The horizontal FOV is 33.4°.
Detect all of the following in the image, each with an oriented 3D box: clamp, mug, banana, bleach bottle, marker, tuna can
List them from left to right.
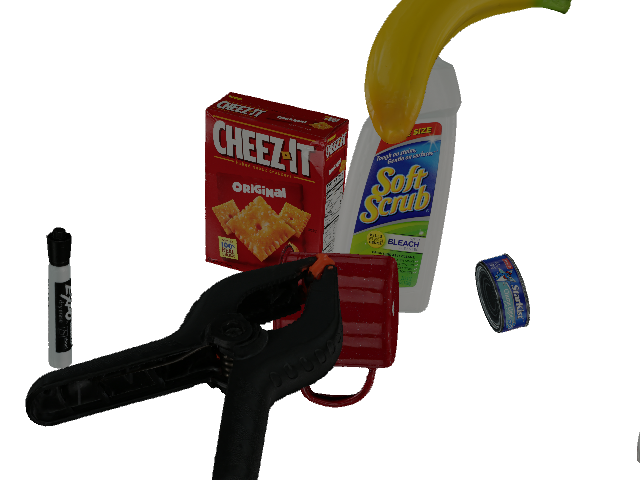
[{"bbox_3d":[-0.206,0.046,0.844,0.020,0.121,0.020,5,26,-3],"label":"marker"},{"bbox_3d":[-0.037,0.063,0.503,0.120,0.039,0.171,34,49,29],"label":"clamp"},{"bbox_3d":[0.013,0.062,0.772,0.081,0.117,0.093,2,-4,9],"label":"mug"},{"bbox_3d":[0.065,-0.064,0.949,0.102,0.251,0.068,7,20,2],"label":"bleach bottle"},{"bbox_3d":[0.075,-0.124,0.627,0.070,0.037,0.197,32,51,23],"label":"banana"},{"bbox_3d":[0.204,0.060,1.205,0.033,0.086,0.086,-15,2,-6],"label":"tuna can"}]

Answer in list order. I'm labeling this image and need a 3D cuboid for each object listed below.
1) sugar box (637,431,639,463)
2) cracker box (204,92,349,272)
[{"bbox_3d":[0.301,0.150,0.718,0.048,0.093,0.176,-15,30,-37],"label":"sugar box"},{"bbox_3d":[-0.058,-0.057,1.305,0.164,0.214,0.072,16,32,21],"label":"cracker box"}]
